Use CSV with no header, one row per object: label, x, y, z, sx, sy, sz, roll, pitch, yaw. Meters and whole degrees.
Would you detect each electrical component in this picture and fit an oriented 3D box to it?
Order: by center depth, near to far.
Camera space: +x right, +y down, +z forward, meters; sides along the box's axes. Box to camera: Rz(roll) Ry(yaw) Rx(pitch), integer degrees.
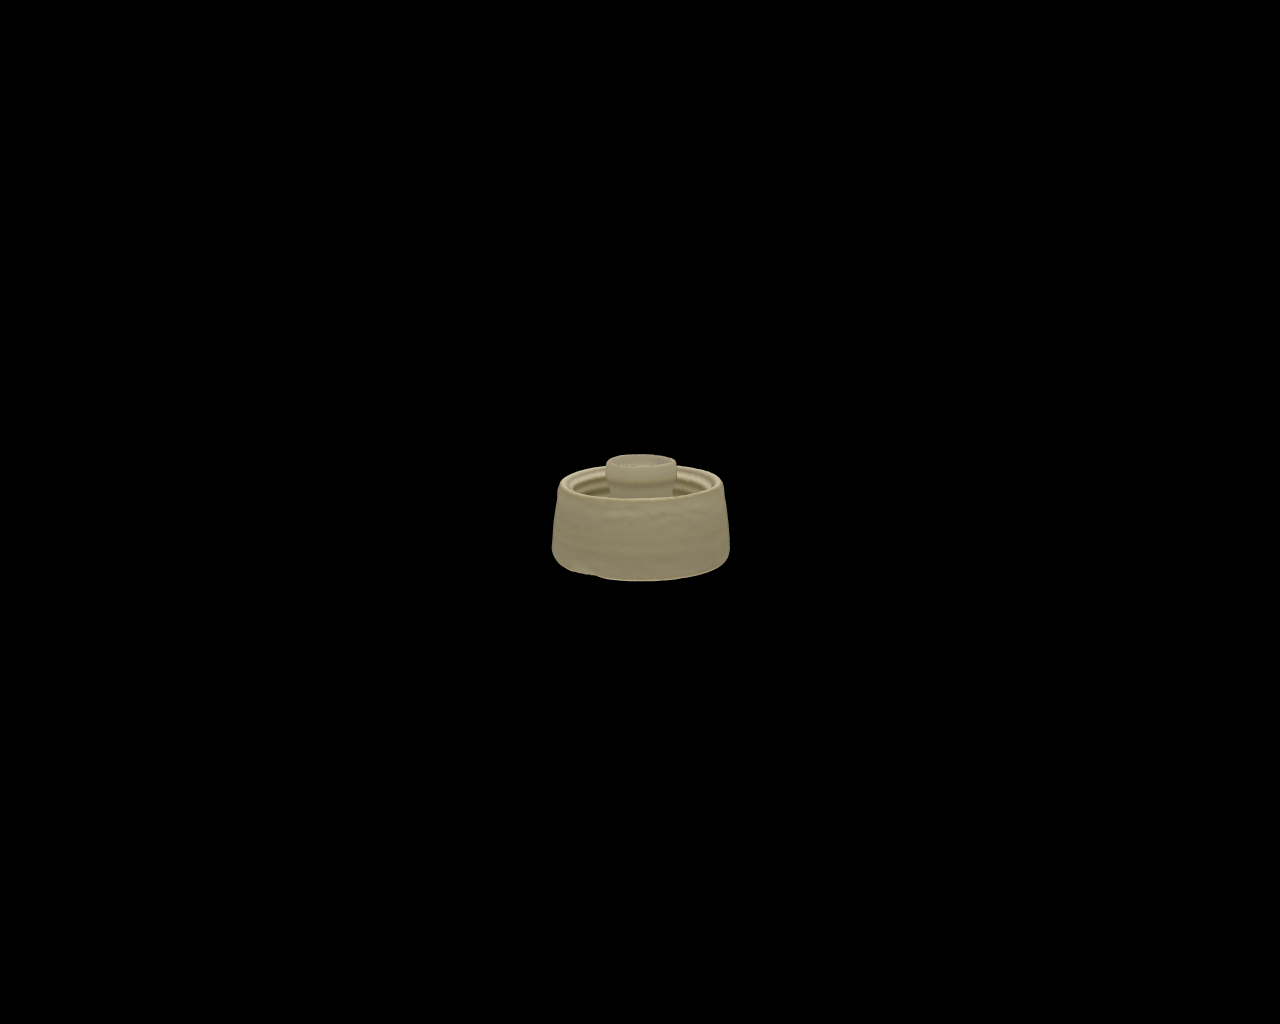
electrical component,0.001,-0.003,0.650,0.108,0.060,0.108,0,14,0
